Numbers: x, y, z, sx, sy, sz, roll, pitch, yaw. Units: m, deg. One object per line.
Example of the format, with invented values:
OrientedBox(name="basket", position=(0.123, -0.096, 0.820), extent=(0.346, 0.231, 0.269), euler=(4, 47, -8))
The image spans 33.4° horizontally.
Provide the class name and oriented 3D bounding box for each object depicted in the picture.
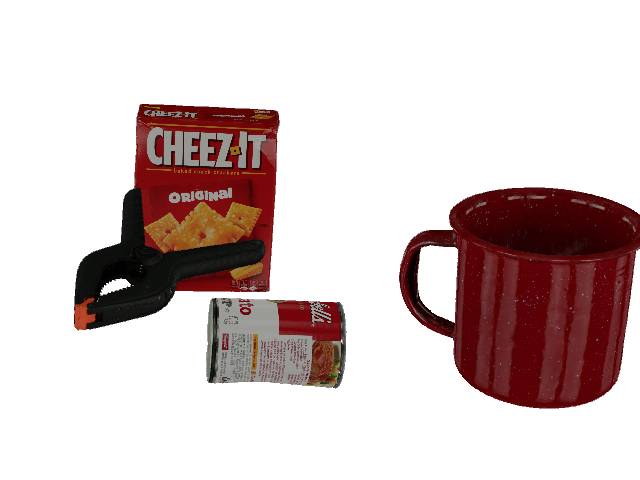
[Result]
OrientedBox(name="cracker box", position=(-0.135, -0.046, 1.257), extent=(0.164, 0.214, 0.072), euler=(2, 22, -6))
OrientedBox(name="clamp", position=(-0.176, 0.018, 1.033), extent=(0.165, 0.036, 0.209), euler=(26, 37, 23))
OrientedBox(name="soup can", position=(-0.036, 0.080, 0.834), extent=(0.102, 0.068, 0.068), euler=(3, 0, -9))
OrientedBox(name="mug", position=(0.095, 0.026, 0.519), extent=(0.117, 0.081, 0.093), euler=(7, 23, 15))
